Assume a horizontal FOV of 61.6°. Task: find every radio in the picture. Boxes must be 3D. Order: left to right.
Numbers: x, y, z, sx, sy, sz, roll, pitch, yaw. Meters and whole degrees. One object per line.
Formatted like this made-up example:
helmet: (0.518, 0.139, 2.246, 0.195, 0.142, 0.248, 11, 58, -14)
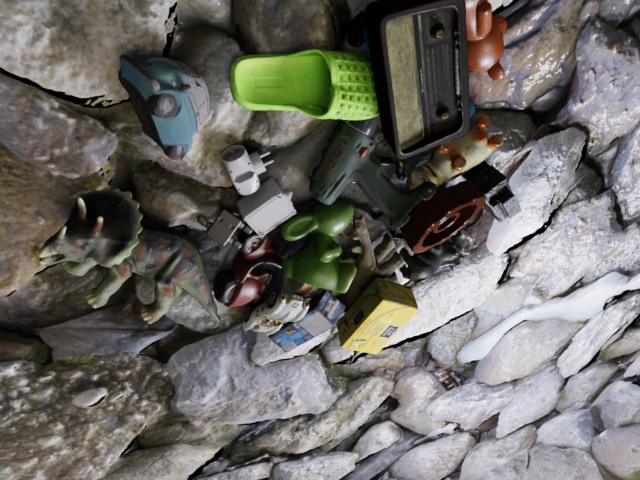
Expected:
radio: (0.151, -0.248, 0.807, 0.131, 0.073, 0.229, -19, 132, -4)

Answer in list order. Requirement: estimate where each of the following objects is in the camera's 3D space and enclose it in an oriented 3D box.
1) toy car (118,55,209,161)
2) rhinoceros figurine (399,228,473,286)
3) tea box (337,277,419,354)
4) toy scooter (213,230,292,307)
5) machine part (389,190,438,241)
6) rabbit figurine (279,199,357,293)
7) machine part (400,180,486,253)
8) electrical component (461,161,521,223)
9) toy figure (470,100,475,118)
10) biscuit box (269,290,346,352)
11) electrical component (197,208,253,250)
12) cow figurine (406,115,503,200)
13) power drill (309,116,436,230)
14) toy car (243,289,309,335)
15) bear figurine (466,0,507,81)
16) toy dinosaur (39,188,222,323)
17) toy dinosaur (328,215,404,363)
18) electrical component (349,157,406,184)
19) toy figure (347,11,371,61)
toy car: (-0.209, -0.198, 0.770, 0.103, 0.109, 0.161, -37, 148, -19)
rhinoceros figurine: (0.262, 0.029, 1.205, 0.190, 0.112, 0.073, -33, 135, -26)
tea box: (0.120, 0.165, 1.147, 0.098, 0.068, 0.169, 15, 128, -24)
toy scooter: (-0.123, 0.061, 1.066, 0.135, 0.075, 0.183, 13, 117, -36)
machine part: (0.204, -0.057, 1.154, 0.084, 0.039, 0.139, 14, 120, -42)
rabbit figurine: (-0.002, -0.003, 1.035, 0.159, 0.121, 0.170, 16, 95, -12)
machine part: (0.247, -0.047, 1.086, 0.179, 0.056, 0.179, -28, 159, -12)
electrical component: (0.361, -0.102, 1.126, 0.058, 0.134, 0.114, -41, 136, 8)
toy figure: (0.213, -0.215, 1.005, 0.154, 0.058, 0.064, -33, 98, 5)
biscuit box: (-0.032, 0.179, 1.162, 0.059, 0.063, 0.202, 42, 137, -10)
electrical component: (-0.173, -0.026, 0.976, 0.094, 0.021, 0.063, 34, 92, -10)
cow figurine: (0.248, -0.150, 1.051, 0.195, 0.085, 0.127, -34, 170, -14)
power drill: (0.106, -0.132, 0.953, 0.207, 0.086, 0.232, 36, 105, -14)
toy car: (-0.096, 0.154, 1.126, 0.073, 0.056, 0.202, 19, 149, -27)
bear figurine: (0.262, -0.359, 0.855, 0.132, 0.120, 0.195, -45, 136, 10)
toy dinosaur: (-0.290, 0.034, 0.931, 0.404, 0.131, 0.192, 21, 117, -46)
toy dinosaur: (0.095, 0.131, 1.226, 0.199, 0.105, 0.470, -14, 131, -3)
electrical component: (0.115, -0.130, 1.036, 0.102, 0.045, 0.078, 6, 124, -31)
toy figure: (0.130, -0.312, 0.857, 0.180, 0.089, 0.082, 9, 128, -23)
